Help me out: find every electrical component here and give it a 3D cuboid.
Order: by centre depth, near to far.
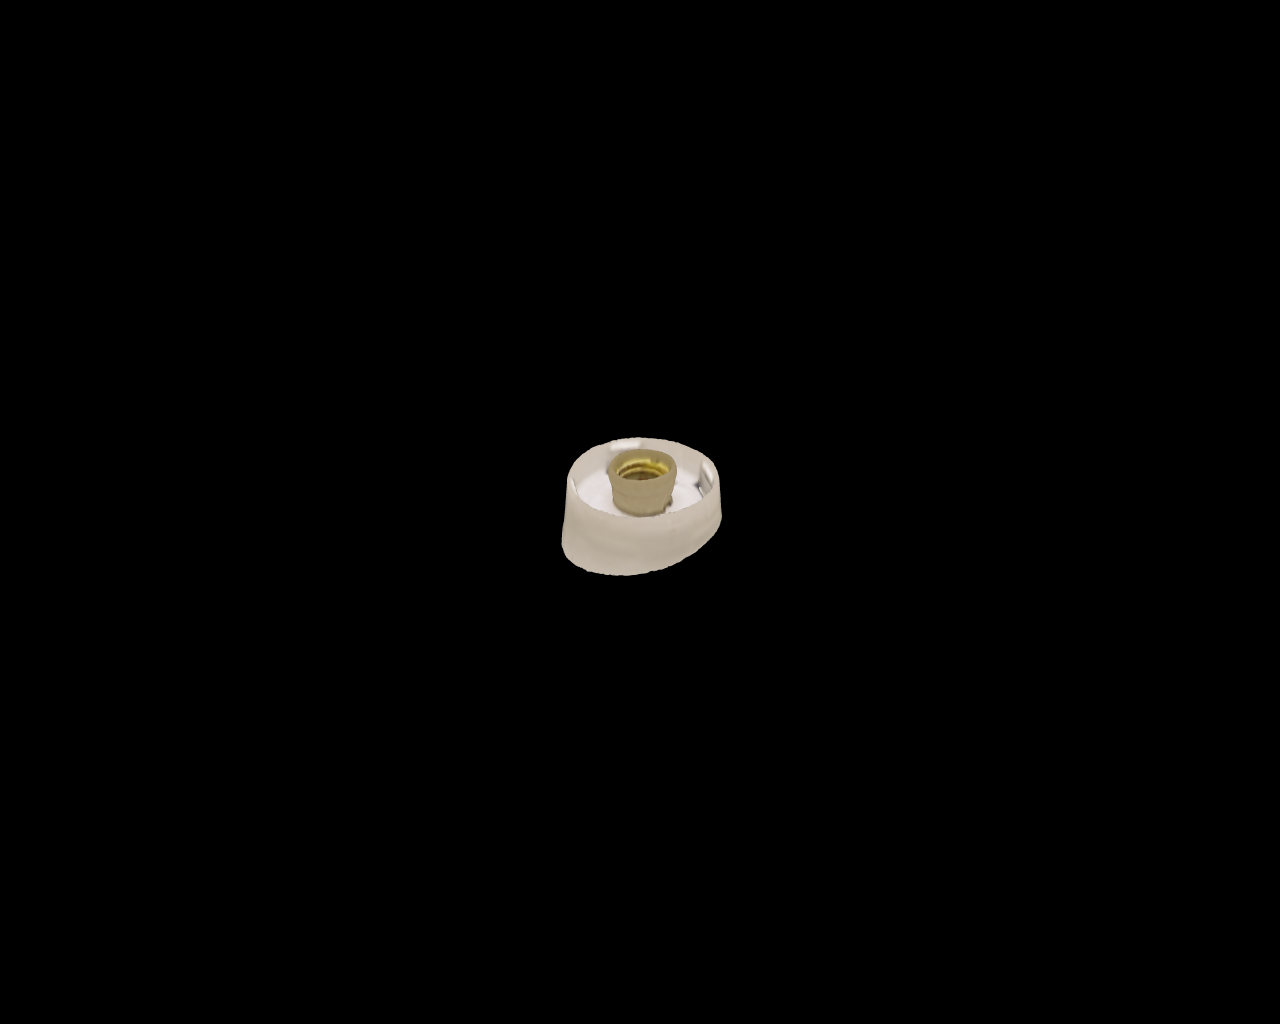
[{"bbox_3d":[0.001,-0.003,0.650,0.099,0.064,0.099,0,34,0],"label":"electrical component"}]
